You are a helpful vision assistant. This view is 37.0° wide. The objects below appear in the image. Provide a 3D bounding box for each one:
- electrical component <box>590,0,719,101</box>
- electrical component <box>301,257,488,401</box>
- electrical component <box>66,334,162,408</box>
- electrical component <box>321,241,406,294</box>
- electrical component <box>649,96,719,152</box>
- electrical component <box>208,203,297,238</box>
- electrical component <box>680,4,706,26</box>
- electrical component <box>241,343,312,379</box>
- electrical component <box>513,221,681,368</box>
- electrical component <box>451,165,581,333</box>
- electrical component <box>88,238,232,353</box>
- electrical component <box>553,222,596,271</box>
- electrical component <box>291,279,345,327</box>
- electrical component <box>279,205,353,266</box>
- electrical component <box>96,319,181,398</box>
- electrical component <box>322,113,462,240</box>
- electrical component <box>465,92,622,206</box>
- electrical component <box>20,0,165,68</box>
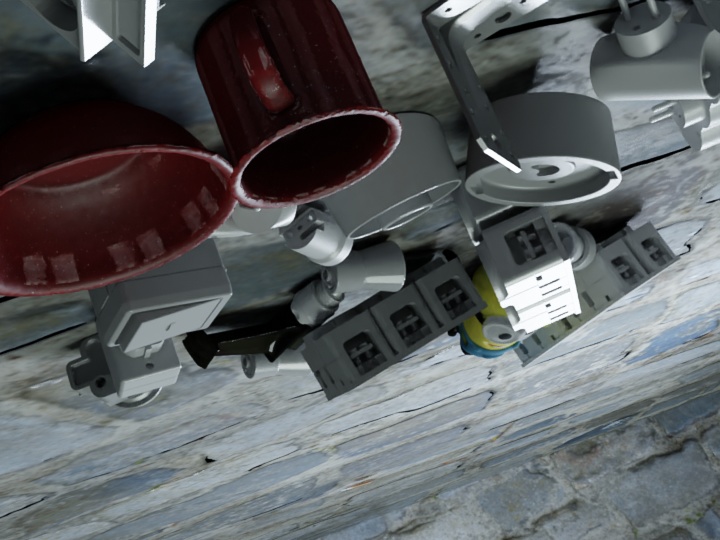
[{"bbox_3d":[0.187,-0.145,0.691,0.077,0.044,0.079,6,140,40],"label":"electrical component"},{"bbox_3d":[0.027,0.051,0.984,0.150,0.061,0.089,-30,176,-21],"label":"electrical component"},{"bbox_3d":[-0.194,0.082,0.888,0.078,0.058,0.057,-22,159,-1],"label":"electrical component"},{"bbox_3d":[0.000,0.000,0.907,0.065,0.044,0.044,-7,156,-26],"label":"electrical component"},{"bbox_3d":[0.253,-0.131,0.811,0.074,0.052,0.138,-22,161,2],"label":"electrical component"},{"bbox_3d":[-0.074,-0.043,0.670,0.077,0.043,0.079,-10,-168,-32],"label":"electrical component"},{"bbox_3d":[0.285,-0.180,0.711,0.138,0.052,0.073,-16,160,-21],"label":"electrical component"},{"bbox_3d":[-0.083,0.086,1.049,0.065,0.044,0.044,-5,155,-30],"label":"electrical component"},{"bbox_3d":[0.244,0.025,1.177,0.105,0.060,0.186,-27,167,-37],"label":"electrical component"},{"bbox_3d":[0.131,-0.019,0.898,0.060,0.105,0.186,-24,161,7],"label":"electrical component"},{"bbox_3d":[-0.135,0.015,0.763,0.096,0.061,0.061,-10,158,-32],"label":"electrical component"},{"bbox_3d":[0.205,-0.023,1.065,0.045,0.045,0.055,-32,159,27],"label":"electrical component"},{"bbox_3d":[-0.031,0.022,0.943,0.061,0.035,0.035,-37,157,31],"label":"electrical component"},{"bbox_3d":[-0.033,-0.027,0.799,0.040,0.040,0.046,-30,155,23],"label":"electrical component"},{"bbox_3d":[-0.167,0.050,0.816,0.047,0.065,0.076,-14,160,-22],"label":"electrical component"},{"bbox_3d":[0.019,-0.064,0.752,0.099,0.064,0.099,-26,174,-3],"label":"electrical component"},{"bbox_3d":[0.127,-0.089,0.756,0.108,0.060,0.108,0,166,0],"label":"electrical component"},{"bbox_3d":[-0.092,-0.139,0.376,0.063,0.079,0.121,-46,172,-26],"label":"electrical component"}]
